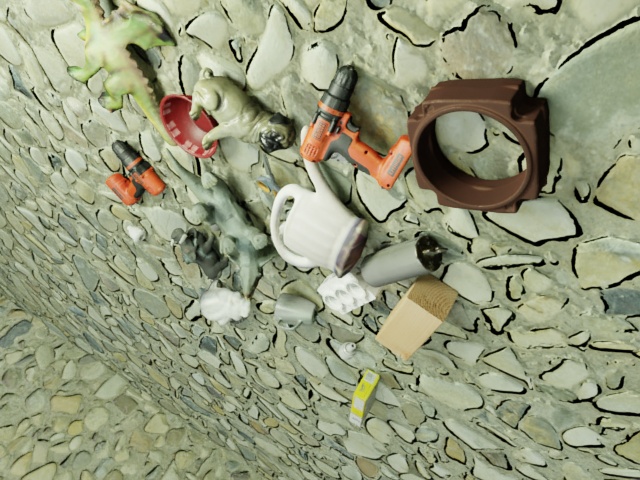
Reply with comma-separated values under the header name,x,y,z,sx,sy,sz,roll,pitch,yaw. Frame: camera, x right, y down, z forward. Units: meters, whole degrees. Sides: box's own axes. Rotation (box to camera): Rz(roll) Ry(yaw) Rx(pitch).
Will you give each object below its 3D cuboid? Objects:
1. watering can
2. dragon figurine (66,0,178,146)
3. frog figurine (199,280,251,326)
name,x,y,z,sx,sy,sz,roll,pitch,yaw
watering can,0.003,-0.055,1.089,0.225,0.106,0.339,29,131,12
dragon figurine,-0.406,-0.393,1.110,0.240,0.125,0.405,-23,124,42
frog figurine,-0.289,0.208,1.585,0.161,0.124,0.135,30,123,31
